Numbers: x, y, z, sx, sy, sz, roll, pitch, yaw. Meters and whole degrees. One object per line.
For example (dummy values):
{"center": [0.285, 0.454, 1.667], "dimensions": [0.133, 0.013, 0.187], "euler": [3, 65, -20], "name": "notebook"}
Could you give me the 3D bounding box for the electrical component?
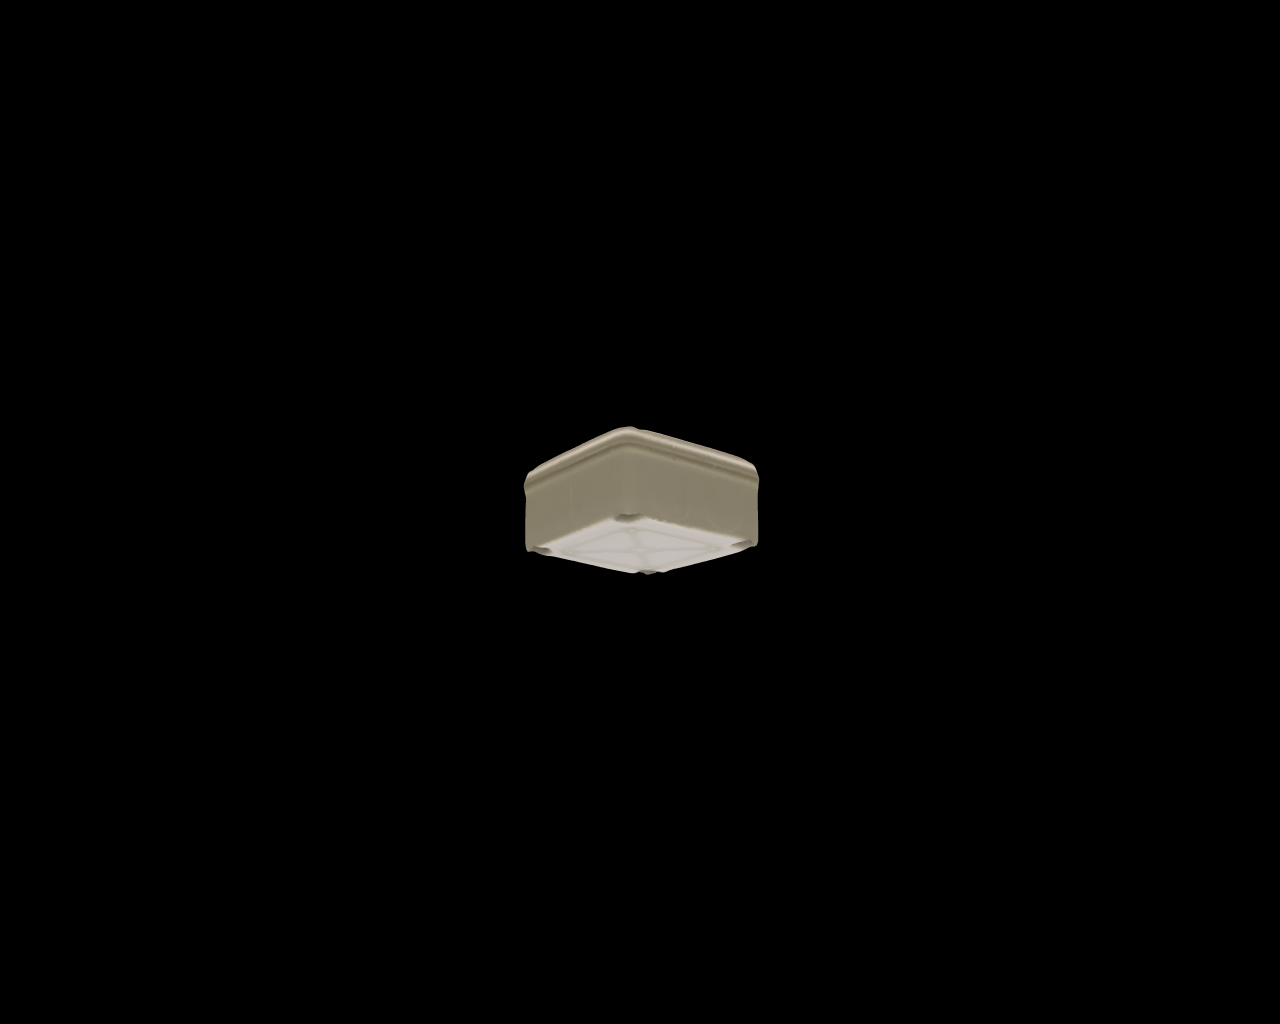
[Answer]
{"center": [0.001, -0.003, 0.650], "dimensions": [0.109, 0.056, 0.108], "euler": [14, -22, -38], "name": "electrical component"}
